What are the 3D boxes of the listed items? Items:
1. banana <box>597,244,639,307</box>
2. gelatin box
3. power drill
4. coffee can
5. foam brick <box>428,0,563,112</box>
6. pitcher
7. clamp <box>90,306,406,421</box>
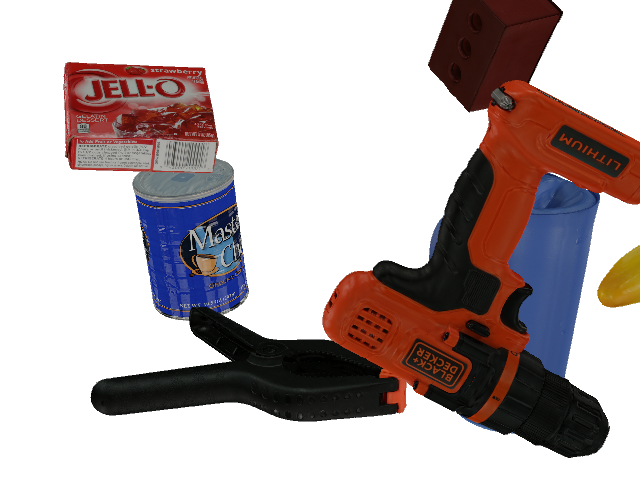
[{"bbox_3d":[0.280,0.013,0.721,0.198,0.037,0.069,-2,34,0],"label":"banana"},{"bbox_3d":[-0.111,-0.076,0.653,0.089,0.030,0.073,1,45,-16],"label":"gelatin box"},{"bbox_3d":[0.119,0.019,0.607,0.184,0.188,0.057,27,13,-8],"label":"power drill"},{"bbox_3d":[-0.133,-0.003,1.104,0.103,0.140,0.103,-4,26,2],"label":"coffee can"},{"bbox_3d":[0.115,-0.134,0.716,0.051,0.053,0.078,-19,-32,-28],"label":"foam brick"},{"bbox_3d":[0.178,0.060,1.026,0.149,0.243,0.145,5,21,8],"label":"pitcher"},{"bbox_3d":[-0.039,0.091,0.776,0.210,0.036,0.164,3,19,12],"label":"clamp"}]
